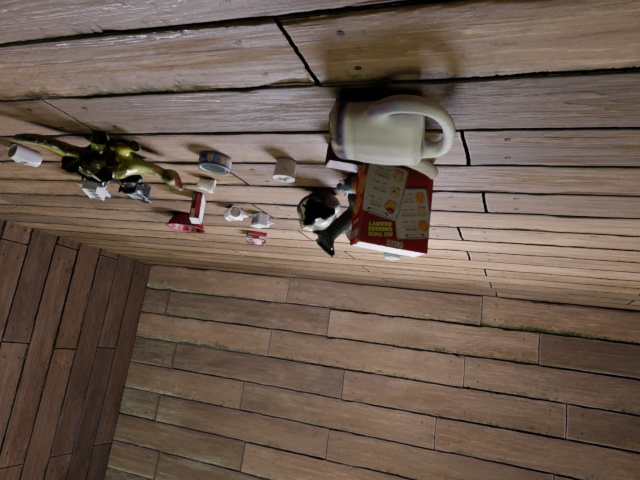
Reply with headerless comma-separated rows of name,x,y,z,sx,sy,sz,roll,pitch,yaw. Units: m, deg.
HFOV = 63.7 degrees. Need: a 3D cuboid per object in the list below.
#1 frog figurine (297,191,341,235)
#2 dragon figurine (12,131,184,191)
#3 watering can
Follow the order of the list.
frog figurine,0.005,-0.078,1.545,0.124,0.137,0.159,48,-171,17
dragon figurine,-0.561,-0.208,1.373,0.411,0.122,0.242,16,177,4
watering can,0.134,-0.180,0.963,0.224,0.105,0.344,7,168,12
